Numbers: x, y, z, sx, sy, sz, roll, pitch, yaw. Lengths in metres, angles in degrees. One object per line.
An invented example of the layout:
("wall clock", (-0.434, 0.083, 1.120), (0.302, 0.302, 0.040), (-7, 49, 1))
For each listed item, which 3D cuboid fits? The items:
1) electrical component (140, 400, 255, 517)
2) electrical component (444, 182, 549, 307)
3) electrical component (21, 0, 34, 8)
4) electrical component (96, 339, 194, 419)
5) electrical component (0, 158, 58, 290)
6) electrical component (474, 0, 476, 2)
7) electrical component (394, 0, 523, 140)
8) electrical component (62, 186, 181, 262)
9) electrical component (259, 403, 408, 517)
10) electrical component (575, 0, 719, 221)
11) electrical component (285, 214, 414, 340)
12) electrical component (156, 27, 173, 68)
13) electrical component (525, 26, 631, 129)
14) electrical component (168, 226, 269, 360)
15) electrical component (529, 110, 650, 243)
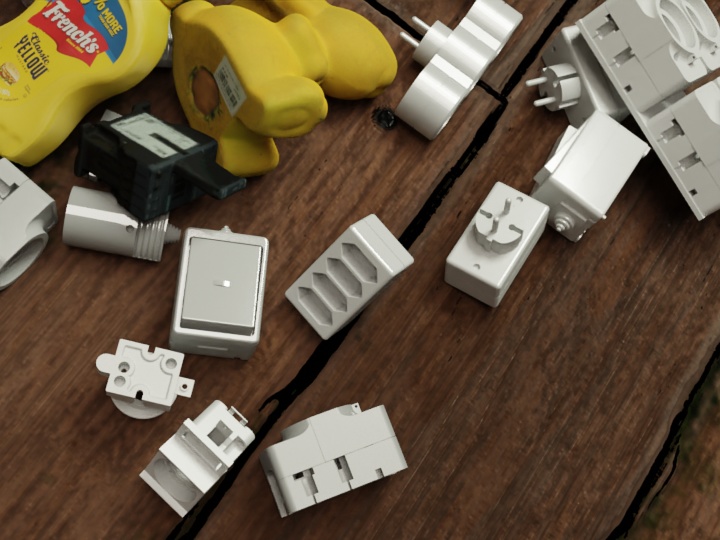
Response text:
("electrical component", (-0.109, 0.127, 0.735), (0.042, 0.081, 0.064), (45, 47, 3))
("electrical component", (0.106, -0.028, 0.823), (0.047, 0.075, 0.083), (29, 68, 15))
("electrical component", (-0.230, -0.235, 0.832), (0.080, 0.051, 0.080), (4, 72, -11))
("electrical component", (-0.150, 0.077, 0.748), (0.066, 0.055, 0.048), (14, 70, -8))
("electrical component", (-0.260, -0.024, 0.758), (0.056, 0.050, 0.089), (41, 69, 2))
("electrical component", (0.089, -0.281, 0.918), (0.089, 0.050, 0.055), (33, 69, -1))
("electrical component", (0.068, -0.178, 0.879), (0.074, 0.052, 0.138), (36, 69, 0))
("electrical component", (-0.172, -0.032, 0.784), (0.081, 0.043, 0.043), (11, 71, -9))
("electrical component", (-0.021, 0.131, 0.762), (0.089, 0.050, 0.055), (-18, 78, -17))
("electrical component", (0.269, -0.147, 0.876), (0.105, 0.060, 0.186), (-29, 86, -50))
("electrical component", (0.000, 0.000, 0.801), (0.047, 0.083, 0.076), (49, 31, 5))
("electrical component", (-0.169, -0.178, 0.831), (0.081, 0.043, 0.043), (1, 72, -12))
("electrical component", (0.175, -0.155, 0.899), (0.076, 0.047, 0.083), (-16, 77, -18))
("electrical component", (-0.101, 0.010, 0.777), (0.062, 0.061, 0.096), (8, 71, -10))
("electrical component", (0.175, -0.073, 0.865), (0.061, 0.061, 0.096), (36, 69, 0))
